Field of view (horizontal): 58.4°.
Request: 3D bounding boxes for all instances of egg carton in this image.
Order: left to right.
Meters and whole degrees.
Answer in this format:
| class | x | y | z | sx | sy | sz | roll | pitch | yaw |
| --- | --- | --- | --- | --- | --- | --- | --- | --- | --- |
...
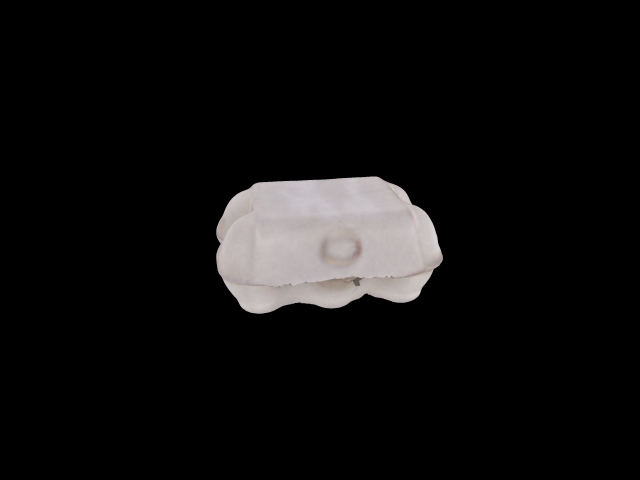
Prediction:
| class | x | y | z | sx | sy | sz | roll | pitch | yaw |
| --- | --- | --- | --- | --- | --- | --- | --- | --- | --- |
| egg carton | 0.004 | 0.001 | 0.400 | 0.150 | 0.069 | 0.107 | -4 | 23 | -9 |
